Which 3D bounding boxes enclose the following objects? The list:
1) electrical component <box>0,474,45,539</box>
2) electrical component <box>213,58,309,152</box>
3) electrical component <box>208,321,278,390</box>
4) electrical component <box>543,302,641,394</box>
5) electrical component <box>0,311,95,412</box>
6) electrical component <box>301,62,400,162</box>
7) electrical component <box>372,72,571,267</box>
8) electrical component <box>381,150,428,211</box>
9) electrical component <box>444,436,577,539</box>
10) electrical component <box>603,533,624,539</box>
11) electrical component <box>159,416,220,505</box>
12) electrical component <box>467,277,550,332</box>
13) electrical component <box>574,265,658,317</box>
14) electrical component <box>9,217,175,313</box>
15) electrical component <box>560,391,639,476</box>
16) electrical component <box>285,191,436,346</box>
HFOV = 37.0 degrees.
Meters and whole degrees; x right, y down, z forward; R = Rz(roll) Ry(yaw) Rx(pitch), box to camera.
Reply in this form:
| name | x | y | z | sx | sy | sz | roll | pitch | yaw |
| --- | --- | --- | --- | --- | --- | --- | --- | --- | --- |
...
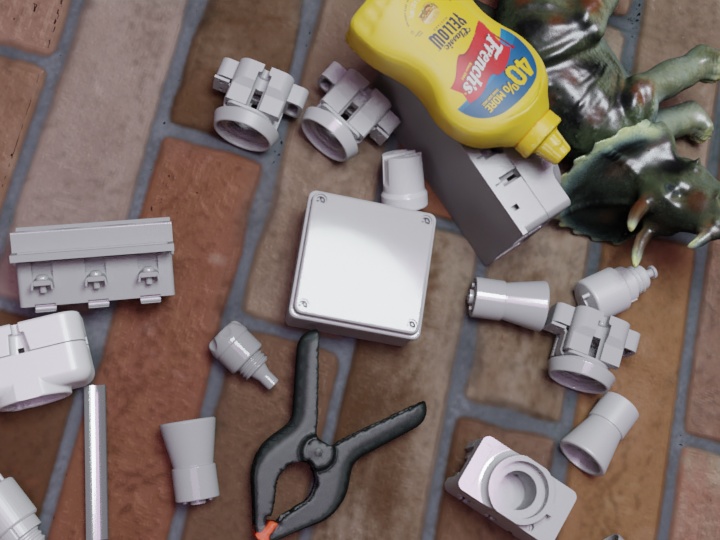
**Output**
| name | x | y | z | sx | sy | sz | roll | pitch | yaw |
| --- | --- | --- | --- | --- | --- | --- | --- | --- | --- |
| electrical component | -0.261 | 0.193 | 0.810 | 0.040 | 0.040 | 0.078 | -38 | 86 | -16 |
| electrical component | -0.090 | -0.138 | 0.913 | 0.078 | 0.058 | 0.057 | 21 | 71 | -5 |
| electrical component | -0.092 | 0.072 | 0.873 | 0.061 | 0.035 | 0.035 | 45 | 73 | 0 |
| electrical component | 0.193 | 0.069 | 0.913 | 0.078 | 0.058 | 0.057 | 22 | 71 | -5 |
| electrical component | -0.257 | 0.074 | 0.831 | 0.095 | 0.053 | 0.059 | -14 | 80 | -11 |
| electrical component | -0.013 | -0.131 | 0.924 | 0.078 | 0.058 | 0.057 | 42 | 72 | -5 |
| electrical component | 0.092 | -0.107 | 0.913 | 0.060 | 0.105 | 0.186 | -32 | 84 | -16 |
| electrical component | 0.037 | -0.077 | 0.921 | 0.040 | 0.040 | 0.046 | -9 | 110 | -12 |
| electrical component | 0.123 | 0.179 | 0.874 | 0.089 | 0.055 | 0.050 | 33 | 73 | -1 |
| electrical component | 0.210 | 0.270 | 0.874 | 0.079 | 0.043 | 0.077 | -43 | 87 | -16 |
| electrical component | -0.131 | 0.150 | 0.844 | 0.044 | 0.044 | 0.065 | -7 | 83 | -12 |
| electrical component | 0.125 | 0.027 | 0.920 | 0.065 | 0.044 | 0.044 | 8 | 75 | -3 |
| electrical component | 0.225 | 0.016 | 0.940 | 0.078 | 0.040 | 0.040 | -23 | 82 | -15 |
| electrical component | -0.210 | -0.005 | 0.854 | 0.121 | 0.079 | 0.063 | -5 | 99 | -11 |
| electrical component | 0.205 | 0.135 | 0.908 | 0.044 | 0.044 | 0.065 | 42 | 69 | 2 |
| electrical component | 0.000 | 0.000 | 0.895 | 0.109 | 0.056 | 0.108 | 11 | 75 | -7 |
